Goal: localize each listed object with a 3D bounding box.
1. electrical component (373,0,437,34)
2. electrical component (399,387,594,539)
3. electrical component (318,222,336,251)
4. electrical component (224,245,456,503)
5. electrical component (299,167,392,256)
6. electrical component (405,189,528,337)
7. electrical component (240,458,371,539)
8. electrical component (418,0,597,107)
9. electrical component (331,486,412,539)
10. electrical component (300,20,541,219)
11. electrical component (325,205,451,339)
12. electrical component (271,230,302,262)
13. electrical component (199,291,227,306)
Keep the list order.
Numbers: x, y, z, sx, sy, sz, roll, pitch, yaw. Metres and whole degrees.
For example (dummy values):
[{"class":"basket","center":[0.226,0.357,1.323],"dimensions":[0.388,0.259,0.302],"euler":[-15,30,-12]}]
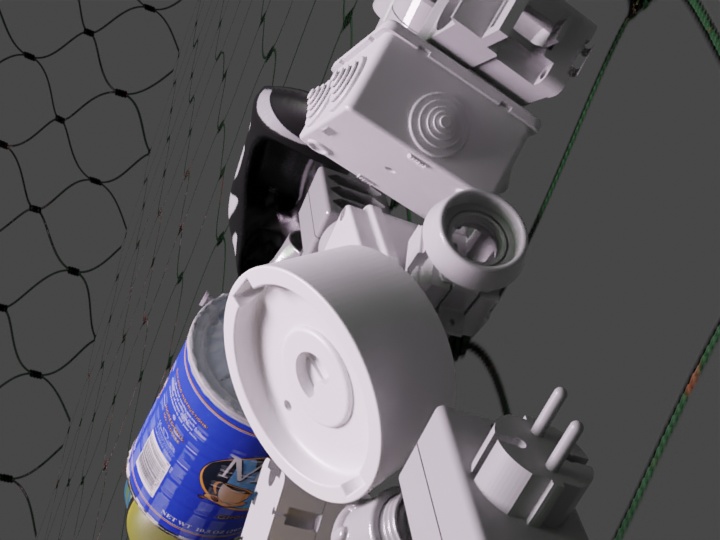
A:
[{"class":"electrical component","center":[0.032,-0.156,0.671],"dimensions":[0.138,0.052,0.073],"euler":[-96,28,-53]},{"class":"electrical component","center":[0.055,0.075,0.369],"dimensions":[0.083,0.047,0.075],"euler":[-103,35,-60]},{"class":"electrical component","center":[0.000,0.000,0.627],"dimensions":[0.055,0.045,0.045],"euler":[-103,34,-59]},{"class":"electrical component","center":[-0.005,0.041,0.476],"dimensions":[0.108,0.060,0.108],"euler":[27,128,42]},{"class":"electrical component","center":[-0.016,-0.014,0.690],"dimensions":[0.065,0.047,0.076],"euler":[-102,34,-59]},{"class":"electrical component","center":[0.046,-0.004,0.486],"dimensions":[0.055,0.048,0.066],"euler":[120,161,-57]},{"class":"electrical component","center":[-0.031,0.150,0.550],"dimensions":[0.050,0.056,0.089],"euler":[-174,102,-73]},{"class":"electrical component","center":[0.067,-0.108,0.486],"dimensions":[0.042,0.064,0.081],"euler":[-59,15,-9]},{"class":"electrical component","center":[0.021,0.111,0.450],"dimensions":[0.062,0.048,0.048],"euler":[-41,33,43]},{"class":"electrical component","center":[0.025,-0.068,0.526],"dimensions":[0.048,0.100,0.100],"euler":[-62,14,-11]},{"class":"electrical component","center":[0.003,0.031,0.565],"dimensions":[0.078,0.057,0.113],"euler":[-106,37,-62]},{"class":"electrical component","center":[-0.052,0.020,0.740],"dimensions":[0.079,0.044,0.077],"euler":[-29,-32,-60]},{"class":"electrical component","center":[-0.084,0.040,0.808],"dimensions":[0.040,0.078,0.040],"euler":[-58,8,13]}]
